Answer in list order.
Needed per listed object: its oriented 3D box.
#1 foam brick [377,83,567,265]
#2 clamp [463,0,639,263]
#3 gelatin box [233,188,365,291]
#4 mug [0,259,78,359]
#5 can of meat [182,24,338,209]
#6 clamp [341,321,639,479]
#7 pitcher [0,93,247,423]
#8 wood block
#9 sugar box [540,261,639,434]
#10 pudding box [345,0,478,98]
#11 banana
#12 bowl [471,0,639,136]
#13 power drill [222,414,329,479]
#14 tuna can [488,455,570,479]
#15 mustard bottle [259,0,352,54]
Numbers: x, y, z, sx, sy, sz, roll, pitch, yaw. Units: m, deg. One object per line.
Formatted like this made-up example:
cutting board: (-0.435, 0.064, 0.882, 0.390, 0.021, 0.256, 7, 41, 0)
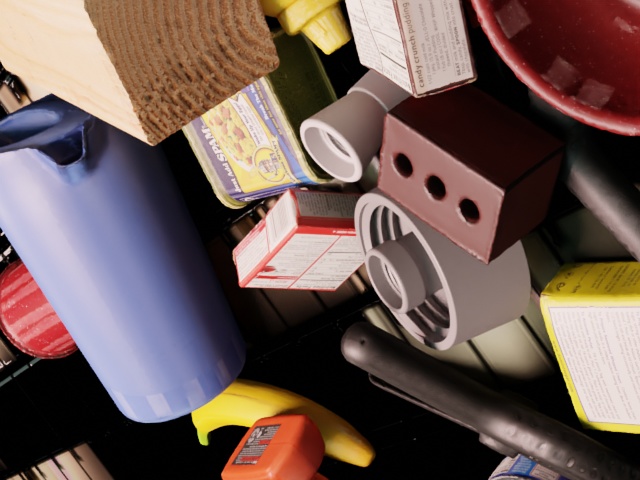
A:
foam brick: (0.074, -0.037, 0.535, 0.078, 0.051, 0.053, 37, 145, 29)
clamp: (0.107, -0.052, 0.564, 0.120, 0.039, 0.171, -15, 106, 47)
gelatin box: (-0.005, 0.001, 0.678, 0.089, 0.073, 0.030, -45, 50, 50)
mug: (-0.202, 0.049, 0.892, 0.117, 0.093, 0.082, 32, 141, -27)
can of meat: (-0.035, -0.076, 0.661, 0.084, 0.057, 0.102, -10, 112, 44)
clamp: (0.110, 0.111, 0.656, 0.210, 0.036, 0.164, 26, 173, 7)
pitcher: (-0.150, 0.006, 0.786, 0.145, 0.149, 0.243, -10, 116, 29)
wood block: (-0.127, -0.137, 0.620, 0.206, 0.090, 0.090, 29, 148, 49)
sugar box: (0.208, 0.056, 0.547, 0.177, 0.048, 0.093, -4, 118, 40)
pudding box: (0.037, -0.135, 0.529, 0.090, 0.039, 0.113, -130, 20, -65)
banana: (-0.042, 0.141, 0.849, 0.198, 0.037, 0.069, -1, 136, 45)
bowl: (0.143, -0.128, 0.459, 0.162, 0.055, 0.162, 24, 133, 28)
power drill: (0.031, 0.200, 0.760, 0.187, 0.057, 0.185, 42, 152, -13)
tuna can: (0.148, 0.180, 0.703, 0.086, 0.033, 0.086, 24, 133, 28)
mustard bottle: (-0.044, -0.185, 0.584, 0.191, 0.058, 0.096, 55, 141, -5)
